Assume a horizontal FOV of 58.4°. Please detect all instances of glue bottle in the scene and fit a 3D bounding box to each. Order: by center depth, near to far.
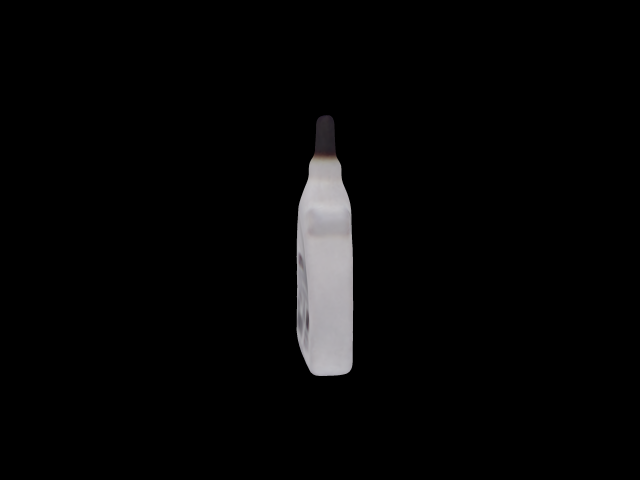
[{"bbox_3d":[0.004,0.001,0.400,0.037,0.173,0.078,-3,15,-9],"label":"glue bottle"}]
